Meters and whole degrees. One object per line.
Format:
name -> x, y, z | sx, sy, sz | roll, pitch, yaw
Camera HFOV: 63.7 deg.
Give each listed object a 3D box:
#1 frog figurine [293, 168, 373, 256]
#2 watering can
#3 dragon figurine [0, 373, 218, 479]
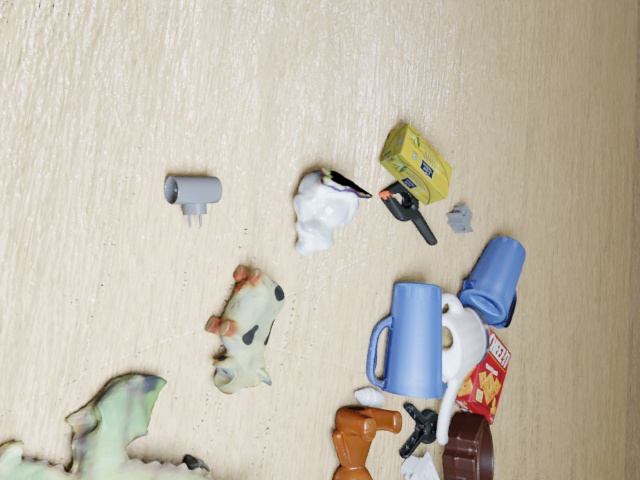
frog figurine -> 0.003, -0.049, 0.973 | 0.137, 0.124, 0.157 | 3, 124, -53
watering can -> 0.330, 0.297, 1.265 | 0.225, 0.104, 0.347 | -5, 92, -46
dragon figurine -> -0.238, 0.306, 0.695 | 0.411, 0.121, 0.244 | -1, 81, -39
